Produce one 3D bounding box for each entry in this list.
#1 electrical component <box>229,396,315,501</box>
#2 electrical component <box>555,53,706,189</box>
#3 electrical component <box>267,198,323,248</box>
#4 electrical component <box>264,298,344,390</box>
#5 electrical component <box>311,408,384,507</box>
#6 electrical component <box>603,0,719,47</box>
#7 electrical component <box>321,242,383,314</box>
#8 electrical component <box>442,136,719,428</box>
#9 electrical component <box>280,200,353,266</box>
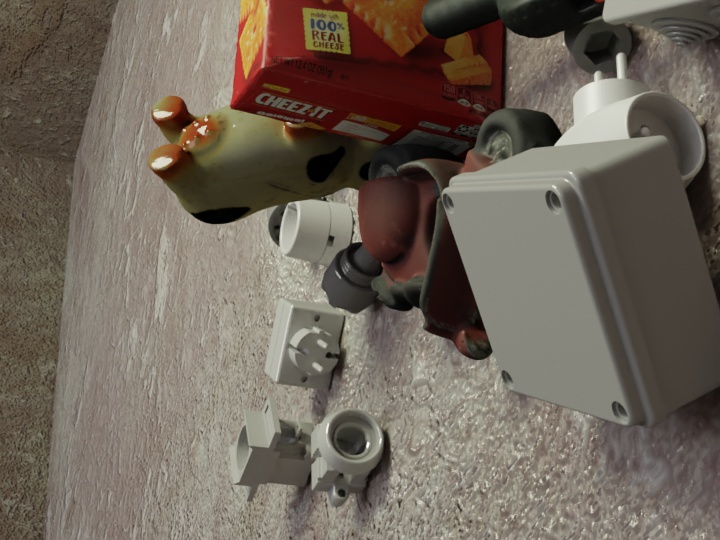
[{"bbox_3d":[-0.070,0.149,0.884,0.042,0.064,0.081,-106,33,-52],"label":"electrical component"},{"bbox_3d":[0.121,-0.065,0.513,0.077,0.043,0.079,142,134,-60],"label":"electrical component"},{"bbox_3d":[-0.057,-0.051,0.961,0.047,0.055,0.055,-110,36,-59],"label":"electrical component"},{"bbox_3d":[-0.040,0.064,0.870,0.077,0.047,0.065,-157,78,-69],"label":"electrical component"},{"bbox_3d":[-0.011,0.128,0.767,0.055,0.048,0.066,118,154,-56],"label":"electrical component"},{"bbox_3d":[0.155,-0.148,0.457,0.100,0.048,0.099,-166,86,-69],"label":"electrical component"},{"bbox_3d":[0.000,0.000,0.801,0.062,0.043,0.043,123,150,-43],"label":"electrical component"},{"bbox_3d":[0.096,0.003,0.467,0.109,0.056,0.108,8,119,68],"label":"electrical component"},{"bbox_3d":[-0.038,-0.033,0.910,0.055,0.047,0.055,-170,90,-69],"label":"electrical component"}]
